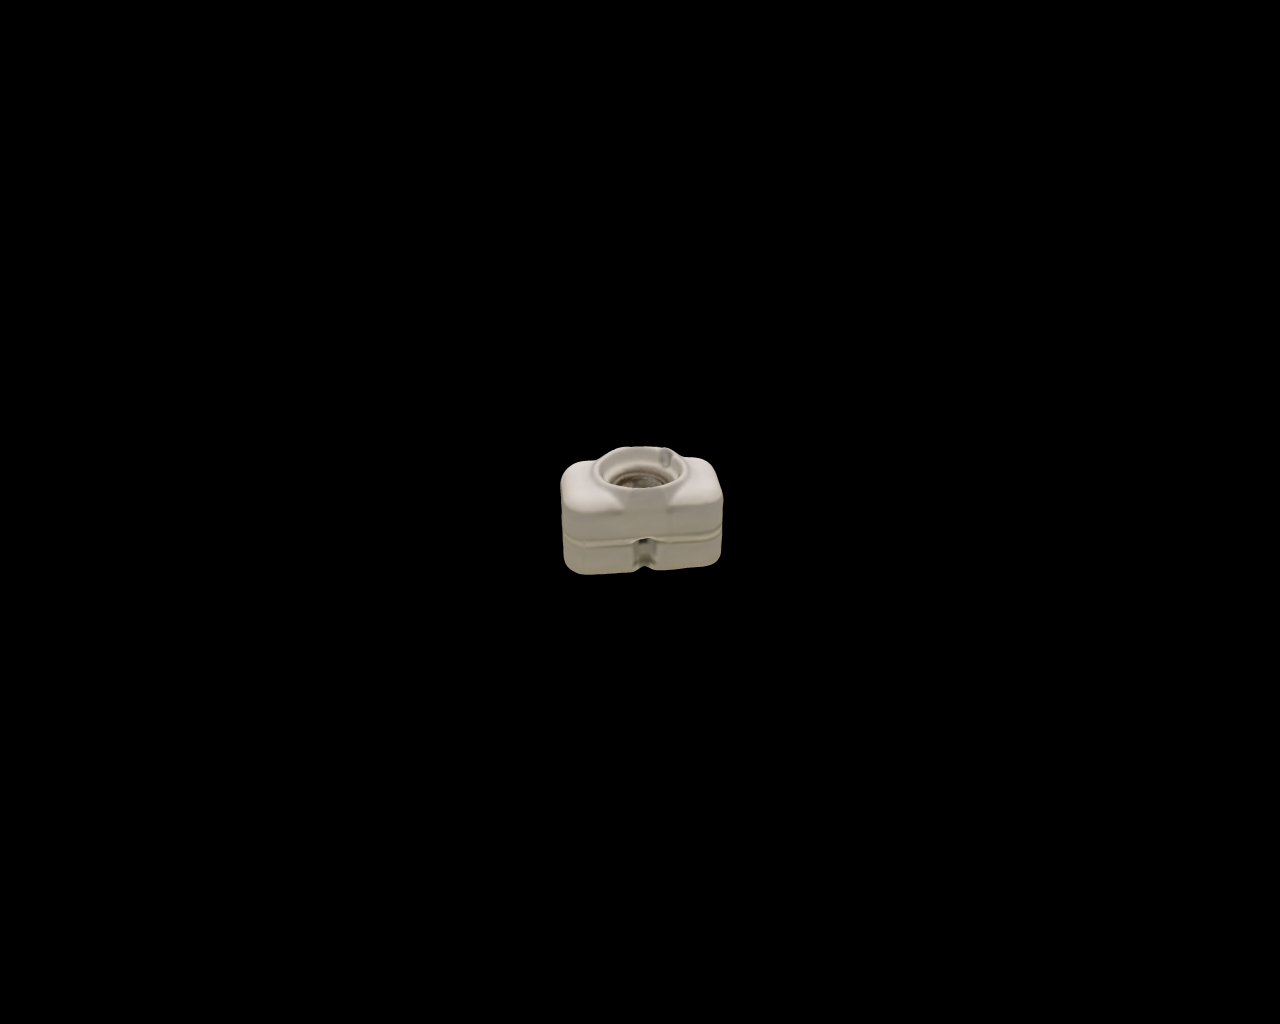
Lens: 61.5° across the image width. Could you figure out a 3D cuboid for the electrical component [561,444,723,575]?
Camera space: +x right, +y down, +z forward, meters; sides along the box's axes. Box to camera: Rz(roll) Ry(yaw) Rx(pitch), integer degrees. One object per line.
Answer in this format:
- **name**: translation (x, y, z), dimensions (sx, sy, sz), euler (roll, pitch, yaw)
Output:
- **electrical component**: translation (0.001, -0.003, 0.650), dimensions (0.095, 0.059, 0.054), euler (-3, 32, -5)
